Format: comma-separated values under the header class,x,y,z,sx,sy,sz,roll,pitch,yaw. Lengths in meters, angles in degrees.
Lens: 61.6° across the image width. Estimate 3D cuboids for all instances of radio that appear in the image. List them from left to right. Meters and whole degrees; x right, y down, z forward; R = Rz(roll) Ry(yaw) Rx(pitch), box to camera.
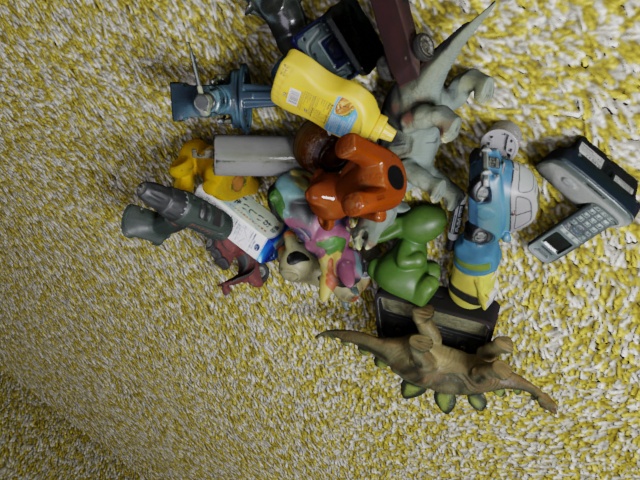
class,x,y,z,sx,sy,sz,roll,pitch,yaw
radio,0.225,0.159,1.055,0.230,0.073,0.130,14,128,24

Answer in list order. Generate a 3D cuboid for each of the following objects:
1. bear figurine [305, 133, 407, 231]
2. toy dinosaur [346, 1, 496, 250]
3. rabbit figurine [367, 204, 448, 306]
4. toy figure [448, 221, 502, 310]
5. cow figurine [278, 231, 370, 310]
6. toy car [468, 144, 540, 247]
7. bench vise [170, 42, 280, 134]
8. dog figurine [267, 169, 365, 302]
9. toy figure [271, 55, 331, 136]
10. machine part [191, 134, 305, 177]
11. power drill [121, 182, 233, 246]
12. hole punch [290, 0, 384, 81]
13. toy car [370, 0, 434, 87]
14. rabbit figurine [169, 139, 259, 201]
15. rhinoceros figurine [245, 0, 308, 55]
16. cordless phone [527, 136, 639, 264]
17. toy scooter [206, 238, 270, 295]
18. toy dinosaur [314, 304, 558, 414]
class,x,y,z,sx,sy,sz,roll,pitch,yaw
bear figurine,0.030,-0.079,0.817,0.196,0.132,0.120,-8,84,46
toy dinosaur,0.146,-0.172,0.842,0.192,0.131,0.404,31,123,32
rabbit figurine,0.164,0.006,0.978,0.159,0.121,0.170,25,112,17
toy figure,0.270,0.043,0.941,0.089,0.082,0.179,24,141,39
cow figurine,0.011,0.064,1.080,0.195,0.127,0.085,14,138,-18
toy car,0.273,-0.066,0.802,0.103,0.109,0.161,1,141,15
bench vise,-0.126,-0.244,0.921,0.241,0.223,0.128,0,95,0
dog figurine,-0.002,-0.003,0.976,0.191,0.219,0.108,17,141,-41
toy figure,-0.009,-0.230,0.863,0.154,0.064,0.058,40,174,-4
machine part,-0.110,-0.154,0.982,0.243,0.079,0.079,-2,129,-10
power drill,-0.302,-0.050,1.053,0.207,0.086,0.232,-16,155,37
hole punch,0.031,-0.295,0.820,0.092,0.116,0.142,-24,110,41
toy car,0.106,-0.323,0.766,0.089,0.053,0.202,-17,91,49
rabbit figurine,-0.228,-0.143,1.087,0.173,0.162,0.121,36,148,29
rhinoceros figurine,-0.070,-0.382,0.859,0.112,0.073,0.190,-13,116,49
cordless phone,0.365,-0.050,0.815,0.146,0.089,0.184,40,138,1
toy scooter,-0.196,0.046,1.195,0.075,0.135,0.183,-20,108,41
toy dinosaur,0.197,0.226,1.006,0.472,0.105,0.198,20,135,23
